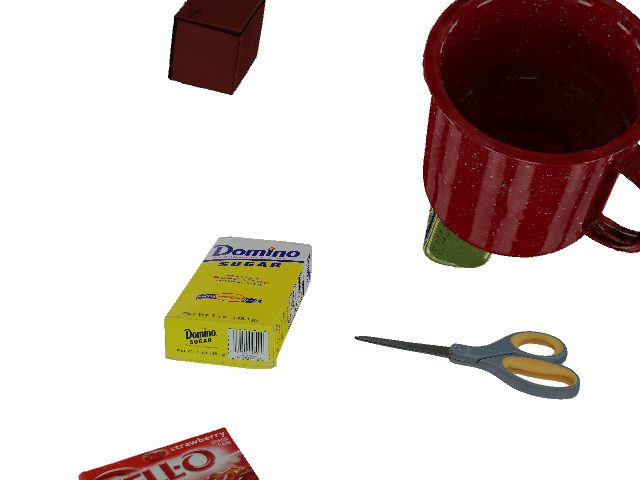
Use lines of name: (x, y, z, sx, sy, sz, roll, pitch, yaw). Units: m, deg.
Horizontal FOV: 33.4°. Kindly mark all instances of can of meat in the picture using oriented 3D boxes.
can of meat: (0.115, -0.039, 0.812, 0.057, 0.084, 0.102, 13, -35, 1)

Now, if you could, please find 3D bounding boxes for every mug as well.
mug: (0.094, -0.039, 0.436, 0.117, 0.093, 0.081, 40, -24, 21)

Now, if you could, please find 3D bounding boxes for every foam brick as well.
foam brick: (-0.078, -0.154, 0.809, 0.053, 0.051, 0.078, 14, 34, 5)

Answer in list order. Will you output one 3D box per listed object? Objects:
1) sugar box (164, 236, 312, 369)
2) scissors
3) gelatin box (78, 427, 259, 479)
sugar box: (-0.067, 0.049, 0.933, 0.093, 0.048, 0.176, 5, 25, 7)
scissors: (0.141, 0.097, 0.979, 0.202, 0.016, 0.096, 17, 31, 17)
gelatin box: (-0.079, 0.142, 0.579, 0.089, 0.030, 0.073, -14, 27, -20)
